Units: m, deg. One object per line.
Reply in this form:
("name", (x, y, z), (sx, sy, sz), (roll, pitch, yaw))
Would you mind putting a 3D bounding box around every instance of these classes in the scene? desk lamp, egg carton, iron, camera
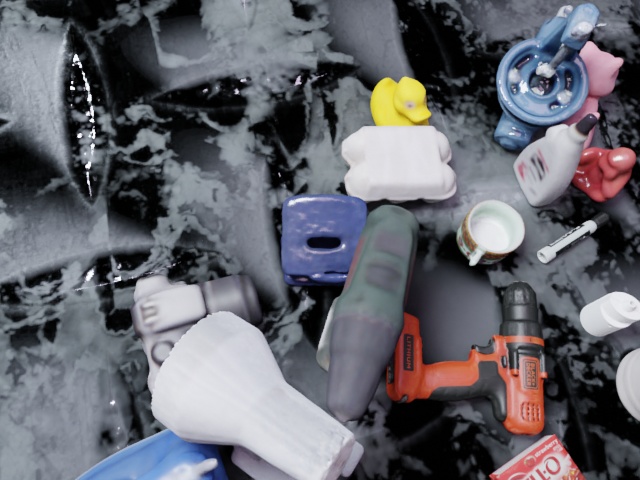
("desk lamp", (-0.048, 0.179, 0.562), (0.203, 0.213, 0.118), (33, 69, 8))
("egg carton", (0.104, -0.098, 0.763), (0.150, 0.069, 0.107), (-3, 69, -6))
("iron", (-0.202, 0.265, 0.552), (0.258, 0.141, 0.118), (-22, 72, -13))
("camera", (-0.133, 0.097, 0.647), (0.137, 0.101, 0.143), (-15, 70, -11))

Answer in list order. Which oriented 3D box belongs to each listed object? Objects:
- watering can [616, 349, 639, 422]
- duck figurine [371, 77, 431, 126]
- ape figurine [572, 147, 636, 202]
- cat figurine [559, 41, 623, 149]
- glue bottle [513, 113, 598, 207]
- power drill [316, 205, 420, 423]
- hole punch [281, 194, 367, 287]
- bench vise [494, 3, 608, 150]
("watering can", (0.427, 0.156, 0.624), (0.101, 0.194, 0.172), (-21, 71, -12))
("duck figurine", (0.117, -0.191, 0.792), (0.077, 0.086, 0.104), (-28, 73, -15))
("ape figurine", (0.390, -0.096, 0.776), (0.076, 0.092, 0.078), (2, 68, -4))
("cat figurine", (0.379, -0.207, 0.805), (0.067, 0.118, 0.128), (15, 68, 1))
("glue bottle", (0.303, -0.110, 0.730), (0.037, 0.173, 0.078), (-18, 71, -11))
("power drill", (0.047, 0.087, 0.609), (0.075, 0.208, 0.230), (16, 68, 2))
("hole punch", (0.006, 0.003, 0.703), (0.108, 0.091, 0.101), (0, 68, -5))
("bench vise", (0.302, -0.252, 0.761), (0.121, 0.220, 0.207), (8, 68, -2))
